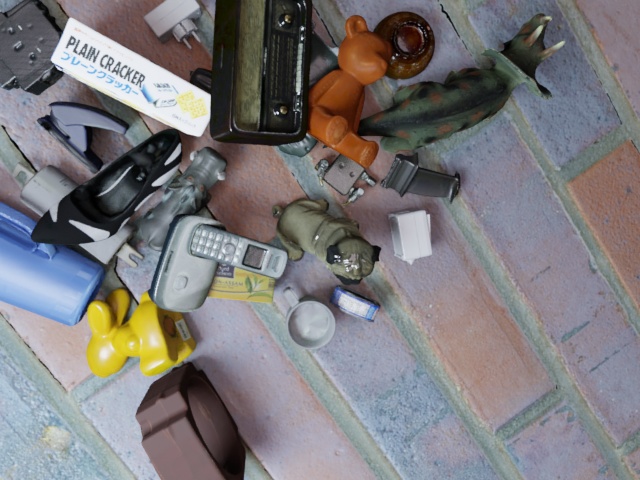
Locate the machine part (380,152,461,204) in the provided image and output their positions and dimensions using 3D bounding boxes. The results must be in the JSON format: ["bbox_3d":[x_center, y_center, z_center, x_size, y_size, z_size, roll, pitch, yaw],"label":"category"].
[{"bbox_3d":[0.183,-0.107,0.945,0.139,0.039,0.084,13,127,-15],"label":"machine part"}]

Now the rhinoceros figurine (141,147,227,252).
[{"bbox_3d":[-0.224,-0.069,0.872,0.073,0.112,0.190,40,98,-8],"label":"rhinoceros figurine"}]

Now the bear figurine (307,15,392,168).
[{"bbox_3d":[0.059,-0.230,0.824,0.120,0.132,0.196,30,96,-45],"label":"bear figurine"}]

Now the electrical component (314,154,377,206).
[{"bbox_3d":[0.041,-0.108,0.934,0.102,0.045,0.078,44,91,-10],"label":"electrical component"}]

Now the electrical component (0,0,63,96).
[{"bbox_3d":[-0.460,-0.297,0.843,0.134,0.058,0.115,-40,98,-2],"label":"electrical component"}]

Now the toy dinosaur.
[{"bbox_3d":[0.208,-0.220,0.870,0.405,0.192,0.131,-28,97,-5],"label":"toy dinosaur"}]

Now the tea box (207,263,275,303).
[{"bbox_3d":[-0.161,0.058,0.901,0.170,0.098,0.068,8,94,-6],"label":"tea box"}]

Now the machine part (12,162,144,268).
[{"bbox_3d":[-0.389,-0.040,0.870,0.243,0.079,0.079,40,90,-9],"label":"machine part"}]

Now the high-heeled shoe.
[{"bbox_3d":[-0.306,-0.082,0.801,0.086,0.249,0.145,44,131,2],"label":"high-heeled shoe"}]

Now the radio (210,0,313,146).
[{"bbox_3d":[-0.083,-0.251,0.771,0.131,0.073,0.229,3,92,-37],"label":"radio"}]

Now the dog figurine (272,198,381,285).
[{"bbox_3d":[0.001,-0.005,0.867,0.172,0.190,0.121,16,94,-7],"label":"dog figurine"}]

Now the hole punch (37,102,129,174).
[{"bbox_3d":[-0.363,-0.176,0.835,0.092,0.142,0.115,-46,114,1],"label":"hole punch"}]

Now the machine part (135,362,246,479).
[{"bbox_3d":[-0.205,0.317,0.871,0.087,0.201,0.201,-27,99,-1],"label":"machine part"}]

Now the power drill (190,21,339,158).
[{"bbox_3d":[-0.068,-0.265,0.886,0.232,0.086,0.207,40,86,-11],"label":"power drill"}]

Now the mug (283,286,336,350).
[{"bbox_3d":[-0.028,0.127,0.920,0.081,0.107,0.109,-43,95,-2],"label":"mug"}]

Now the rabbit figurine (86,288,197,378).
[{"bbox_3d":[-0.320,0.163,0.888,0.173,0.122,0.162,-28,97,15],"label":"rabbit figurine"}]

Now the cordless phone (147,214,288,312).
[{"bbox_3d":[-0.151,0.048,0.812,0.184,0.089,0.146,18,90,-12],"label":"cordless phone"}]
